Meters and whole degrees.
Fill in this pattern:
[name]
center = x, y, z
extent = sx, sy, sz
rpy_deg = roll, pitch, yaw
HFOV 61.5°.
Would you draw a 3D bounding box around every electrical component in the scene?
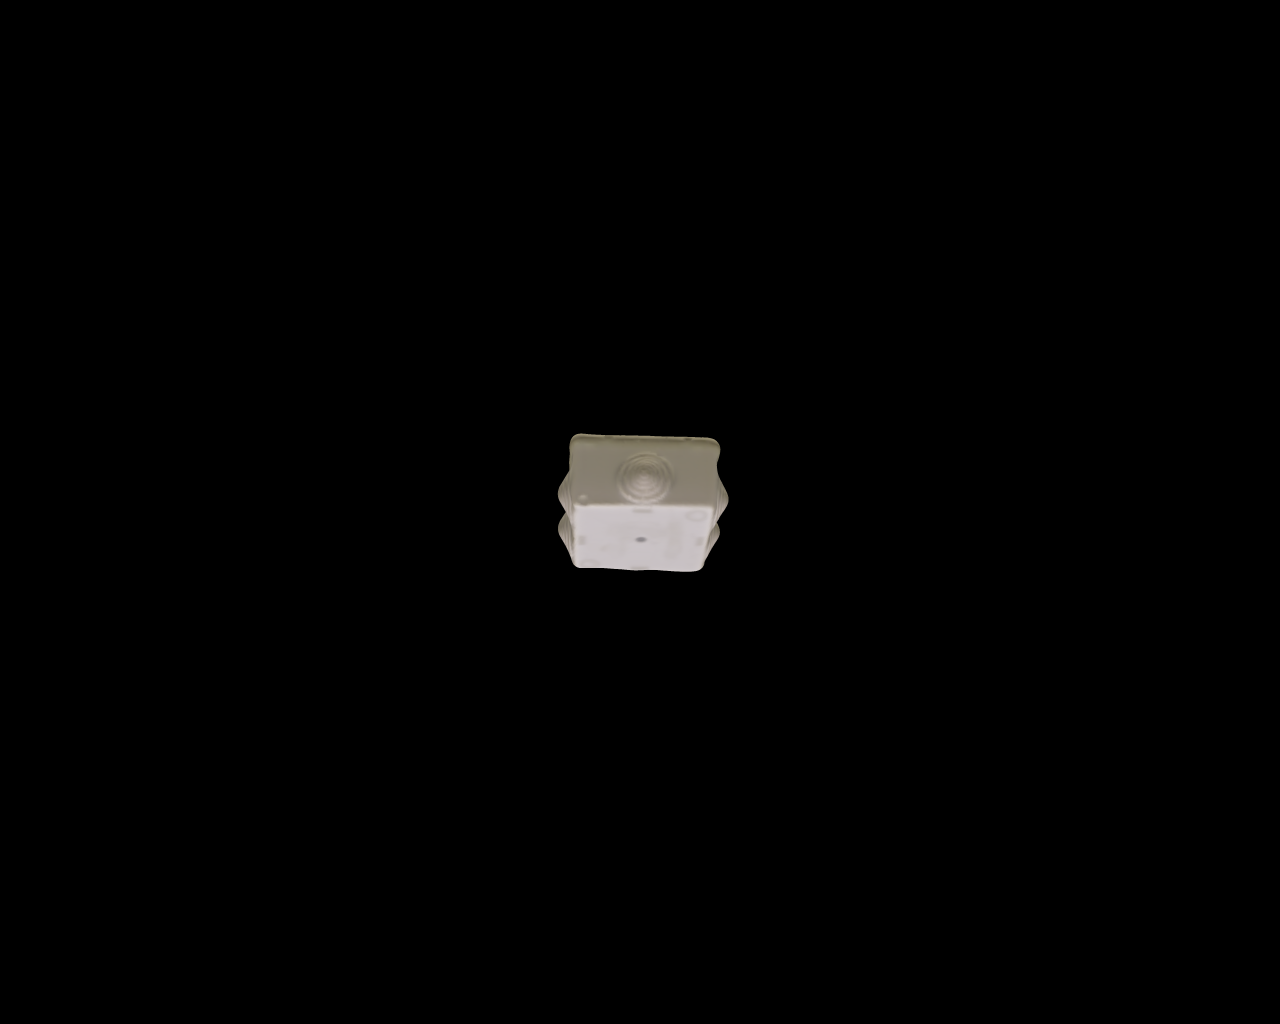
[electrical component]
center = 0.001, -0.003, 0.650
extent = 0.100, 0.048, 0.099
rpy_deg = 2, -31, -3
